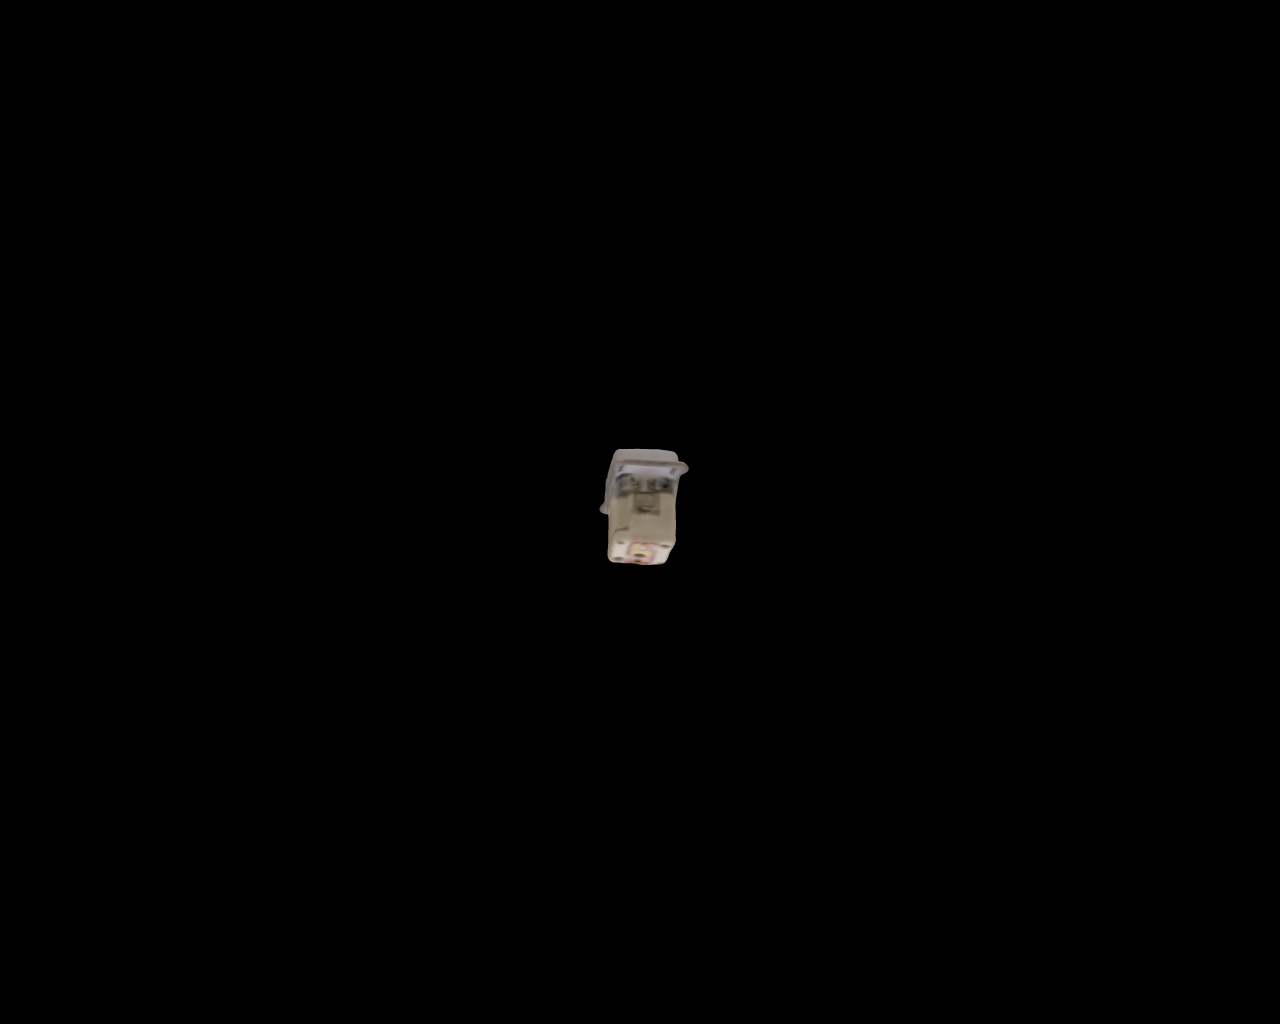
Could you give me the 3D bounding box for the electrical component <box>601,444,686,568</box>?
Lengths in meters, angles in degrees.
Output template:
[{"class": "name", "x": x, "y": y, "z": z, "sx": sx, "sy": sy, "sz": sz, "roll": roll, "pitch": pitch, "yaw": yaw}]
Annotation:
[{"class": "electrical component", "x": 0.001, "y": -0.003, "z": 0.650, "sx": 0.042, "sy": 0.064, "sz": 0.081, "roll": 3, "pitch": -22, "yaw": -7}]
